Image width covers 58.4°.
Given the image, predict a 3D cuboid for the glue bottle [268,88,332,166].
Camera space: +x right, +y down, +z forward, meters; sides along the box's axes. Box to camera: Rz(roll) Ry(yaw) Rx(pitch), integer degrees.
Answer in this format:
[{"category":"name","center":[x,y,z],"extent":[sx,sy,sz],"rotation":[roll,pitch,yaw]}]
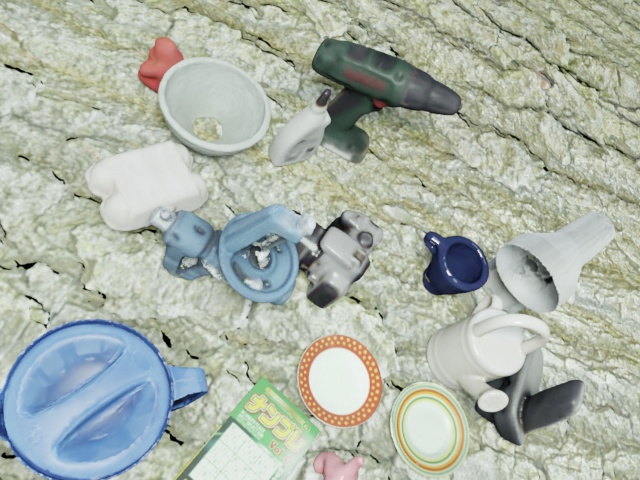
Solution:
[{"category":"glue bottle","center":[-0.019,-0.173,0.868],"extent":[0.078,0.173,0.037],"rotation":[-18,74,-30]}]

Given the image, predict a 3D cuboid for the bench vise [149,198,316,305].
[{"category":"bench vise","center":[-0.105,0.010,0.714],"extent":[0.208,0.219,0.121],"rotation":[7,64,-22]}]

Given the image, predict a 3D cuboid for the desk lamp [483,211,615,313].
[{"category":"desk lamp","center":[0.351,0.038,0.915],"extent":[0.204,0.213,0.118],"rotation":[-29,80,-32]}]

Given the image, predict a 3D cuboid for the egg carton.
[{"category":"egg carton","center":[-0.233,-0.073,0.784],"extent":[0.151,0.069,0.107],"rotation":[-24,78,-32]}]

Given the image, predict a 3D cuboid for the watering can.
[{"category":"watering can","center":[0.247,0.157,0.822],"extent":[0.101,0.193,0.173],"rotation":[3,65,-23]}]

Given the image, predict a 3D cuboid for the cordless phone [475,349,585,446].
[{"category":"cordless phone","center":[0.327,0.215,0.837],"extent":[0.094,0.184,0.148],"rotation":[33,57,-7]}]

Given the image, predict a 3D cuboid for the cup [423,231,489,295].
[{"category":"cup","center":[0.195,0.043,0.912],"extent":[0.118,0.094,0.092],"rotation":[42,57,-1]}]

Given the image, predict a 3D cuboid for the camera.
[{"category":"camera","center":[0.008,0.003,0.840],"extent":[0.137,0.100,0.143],"rotation":[37,57,-4]}]

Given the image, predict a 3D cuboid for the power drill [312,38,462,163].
[{"category":"power drill","center":[0.079,-0.215,0.913],"extent":[0.230,0.208,0.076],"rotation":[26,58,-11]}]

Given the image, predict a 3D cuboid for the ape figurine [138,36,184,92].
[{"category":"ape figurine","center":[-0.234,-0.269,0.863],"extent":[0.078,0.092,0.076],"rotation":[-25,79,-32]}]

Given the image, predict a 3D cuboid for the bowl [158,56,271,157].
[{"category":"bowl","center":[-0.164,-0.189,0.868],"extent":[0.168,0.074,0.167],"rotation":[10,63,-20]}]

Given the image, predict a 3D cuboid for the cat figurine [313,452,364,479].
[{"category":"cat figurine","center":[0.019,0.318,0.686],"extent":[0.067,0.117,0.128],"rotation":[35,57,-6]}]
